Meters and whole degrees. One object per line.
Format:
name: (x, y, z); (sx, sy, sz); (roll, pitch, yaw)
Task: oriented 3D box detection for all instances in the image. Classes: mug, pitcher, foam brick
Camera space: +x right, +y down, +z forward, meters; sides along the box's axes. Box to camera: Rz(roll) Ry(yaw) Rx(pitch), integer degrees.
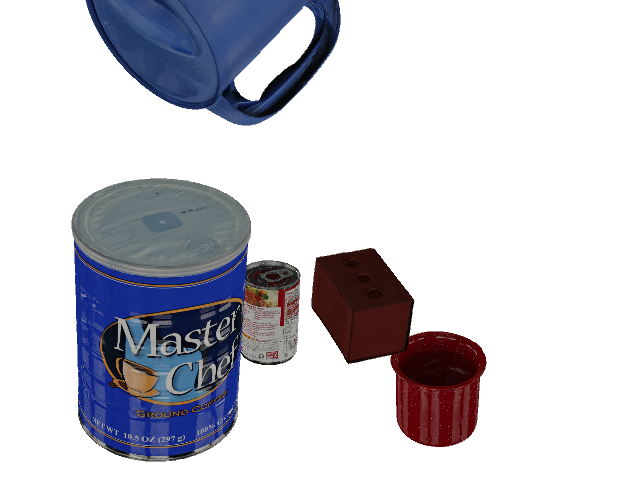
mug: (0.124, 0.145, 1.068); (0.093, 0.081, 0.117); (22, 39, 34)
pitcher: (-0.051, -0.216, 0.843); (0.145, 0.242, 0.149); (27, -31, 28)
foam brick: (0.032, 0.049, 0.830); (0.053, 0.051, 0.078); (-10, 35, -20)

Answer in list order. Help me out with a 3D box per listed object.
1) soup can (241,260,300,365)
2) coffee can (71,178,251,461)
soup can: (-0.058, 0.083, 1.225); (0.068, 0.102, 0.068); (2, 25, -1)
coffee can: (-0.097, 0.047, 0.649); (0.103, 0.140, 0.103); (4, 31, -3)
